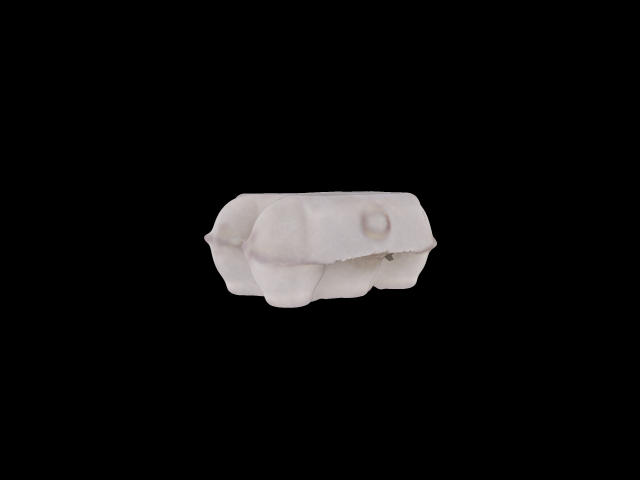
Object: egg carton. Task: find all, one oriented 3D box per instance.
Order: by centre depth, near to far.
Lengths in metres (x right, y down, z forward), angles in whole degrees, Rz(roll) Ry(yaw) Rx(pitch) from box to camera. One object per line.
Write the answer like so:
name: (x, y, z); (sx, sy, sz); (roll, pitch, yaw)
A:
egg carton: (0.004, 0.001, 0.400); (0.151, 0.069, 0.107); (-5, 8, -40)
